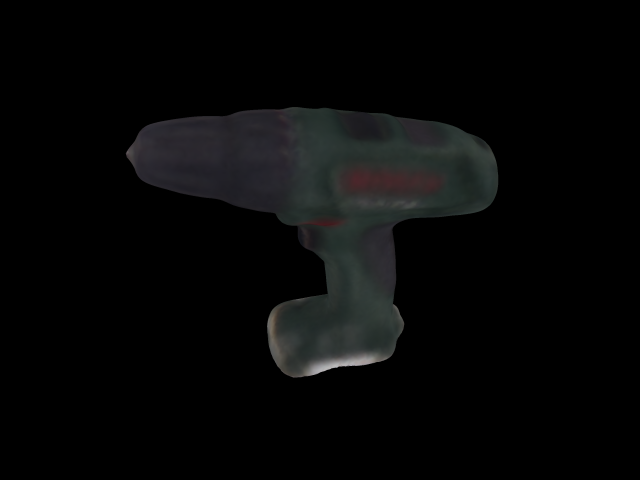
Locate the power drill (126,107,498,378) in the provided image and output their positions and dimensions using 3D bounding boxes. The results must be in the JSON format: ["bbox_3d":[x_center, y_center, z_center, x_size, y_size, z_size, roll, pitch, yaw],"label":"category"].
[{"bbox_3d":[0.004,0.001,0.400,0.230,0.208,0.075,-10,43,-11],"label":"power drill"}]
